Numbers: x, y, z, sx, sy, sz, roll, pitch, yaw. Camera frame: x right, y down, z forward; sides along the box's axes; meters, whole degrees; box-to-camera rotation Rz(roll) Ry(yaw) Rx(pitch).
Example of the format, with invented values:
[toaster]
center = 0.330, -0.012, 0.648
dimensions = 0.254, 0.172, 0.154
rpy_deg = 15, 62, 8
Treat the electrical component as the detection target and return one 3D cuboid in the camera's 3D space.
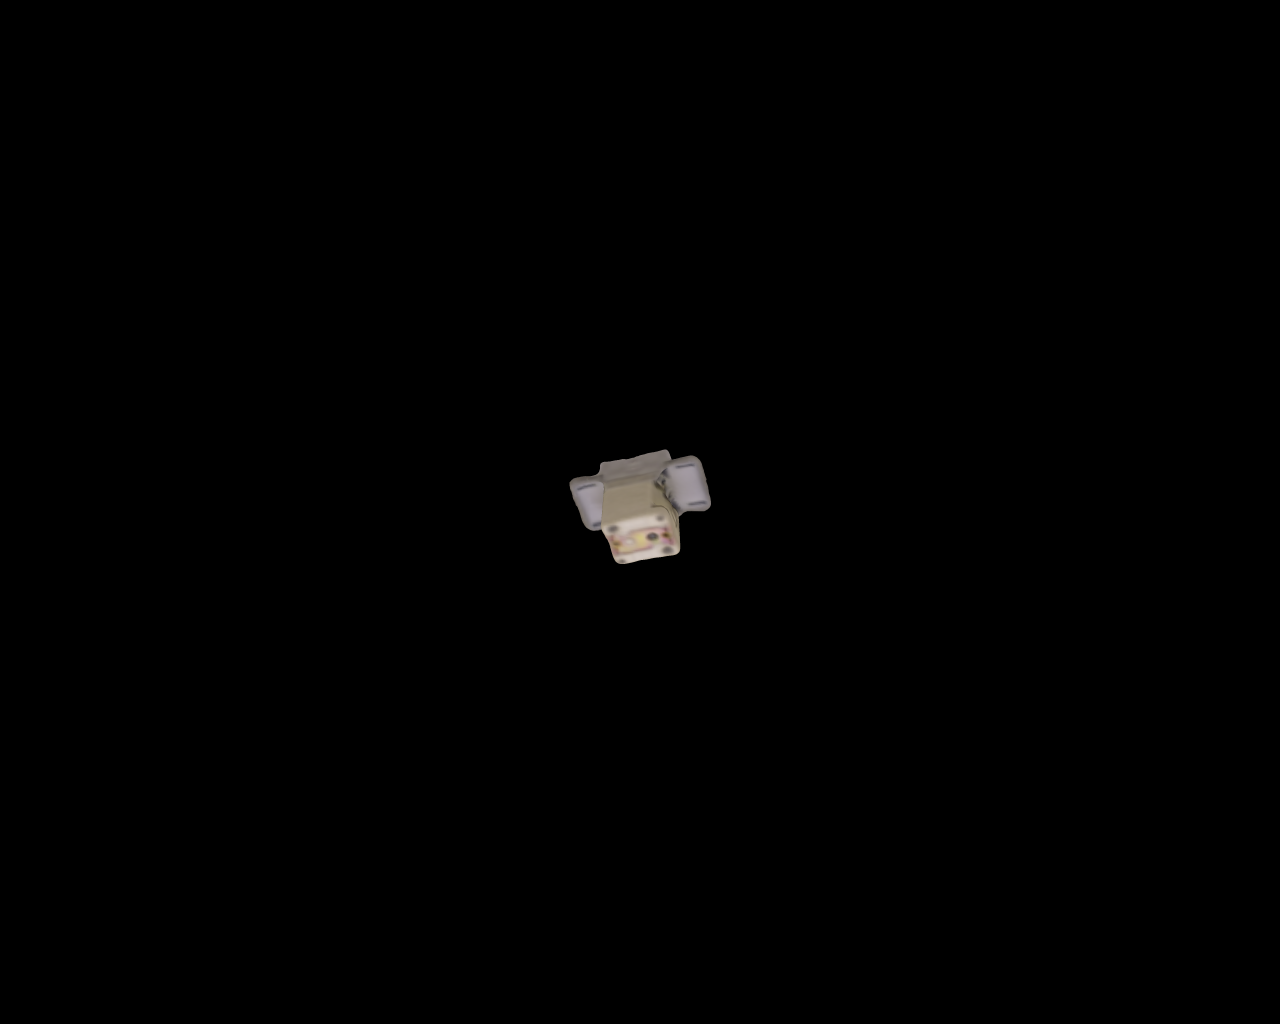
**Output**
[electrical component]
center = 0.001, -0.003, 0.650
dimensions = 0.081, 0.042, 0.064
rpy_deg = -12, 40, 10
